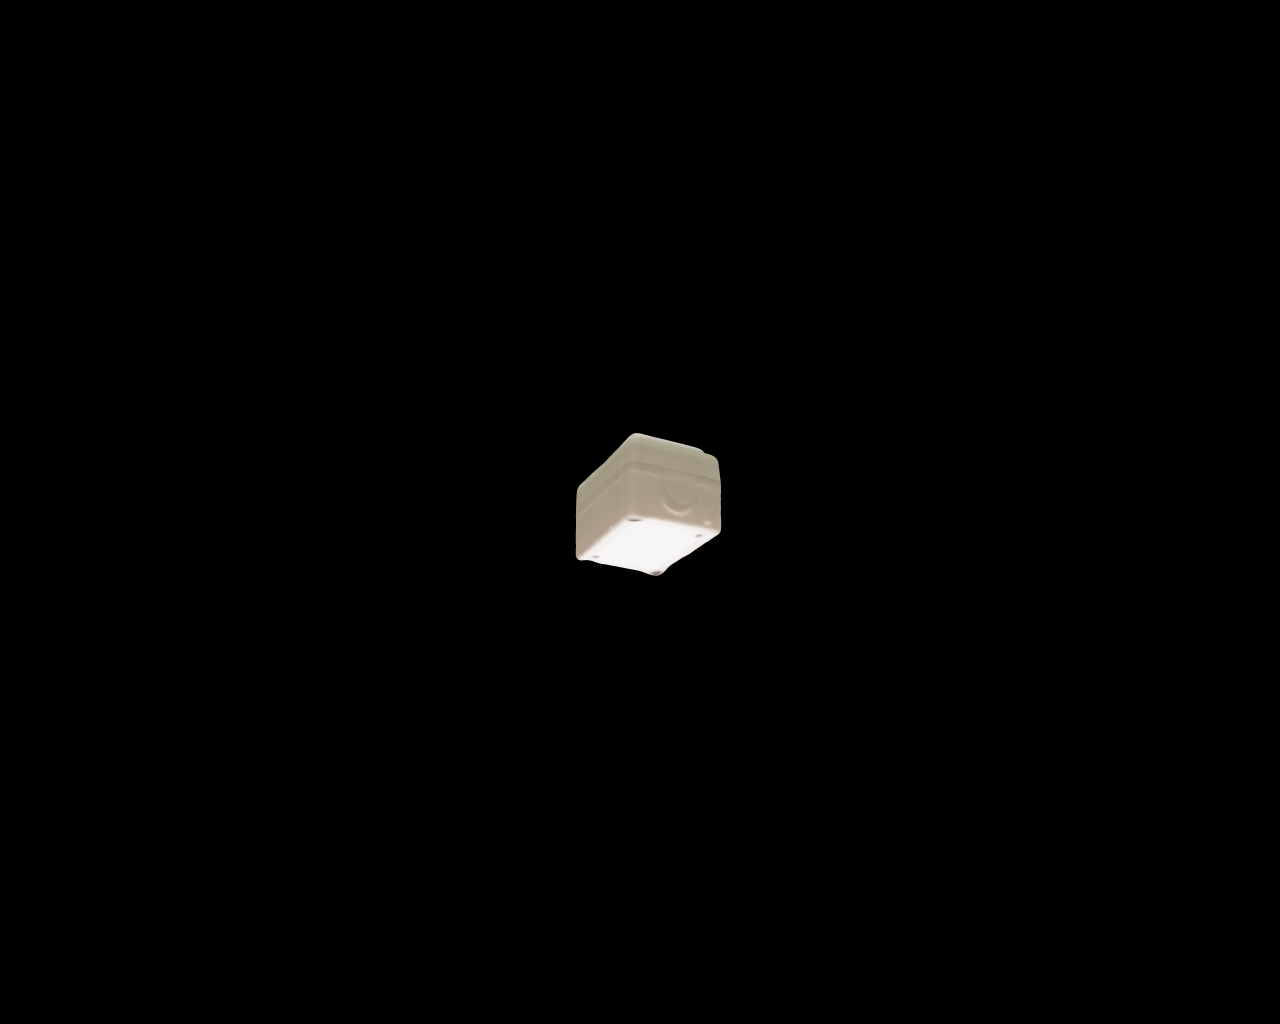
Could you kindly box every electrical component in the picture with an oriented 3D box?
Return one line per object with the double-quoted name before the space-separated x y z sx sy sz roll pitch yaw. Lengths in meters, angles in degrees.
"electrical component" 0.001 -0.003 0.650 0.062 0.061 0.096 12 -27 -25
